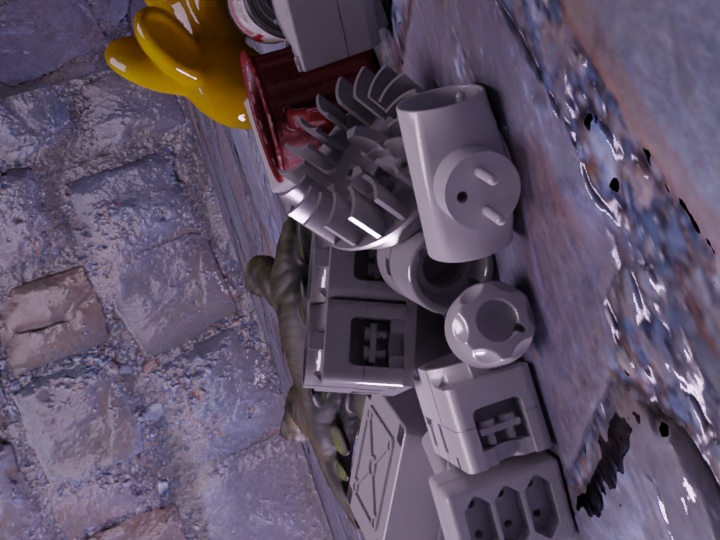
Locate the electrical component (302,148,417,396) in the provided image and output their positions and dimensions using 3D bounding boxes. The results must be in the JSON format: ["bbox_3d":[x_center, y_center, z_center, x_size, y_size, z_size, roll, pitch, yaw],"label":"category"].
[{"bbox_3d":[0.000,0.000,0.675,0.089,0.062,0.150,120,153,-78],"label":"electrical component"}]

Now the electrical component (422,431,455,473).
[{"bbox_3d":[0.074,0.129,0.693,0.079,0.043,0.077,88,162,-58],"label":"electrical component"}]

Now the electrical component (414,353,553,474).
[{"bbox_3d":[0.067,0.076,0.615,0.089,0.050,0.055,172,81,-81],"label":"electrical component"}]

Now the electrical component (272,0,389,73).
[{"bbox_3d":[-0.025,-0.178,0.637,0.096,0.061,0.061,76,172,-48],"label":"electrical component"}]

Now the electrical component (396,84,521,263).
[{"bbox_3d":[0.051,-0.042,0.507,0.079,0.044,0.077,-130,24,-67],"label":"electrical component"}]

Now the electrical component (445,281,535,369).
[{"bbox_3d":[0.065,0.030,0.562,0.062,0.043,0.043,118,134,-78],"label":"electrical component"}]

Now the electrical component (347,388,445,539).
[{"bbox_3d":[0.035,0.149,0.807,0.108,0.056,0.108,-133,52,-70],"label":"electrical component"}]

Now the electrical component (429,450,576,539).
[{"bbox_3d":[0.075,0.129,0.616,0.077,0.066,0.047,-150,43,-77],"label":"electrical component"}]

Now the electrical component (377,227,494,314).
[{"bbox_3d":[0.043,-0.005,0.600,0.047,0.055,0.055,-141,35,-68],"label":"electrical component"}]

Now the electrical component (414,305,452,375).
[{"bbox_3d":[0.049,0.055,0.717,0.065,0.044,0.044,-130,24,-56],"label":"electrical component"}]

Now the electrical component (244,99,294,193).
[{"bbox_3d":[-0.045,-0.118,0.850,0.061,0.062,0.096,-26,80,55],"label":"electrical component"}]
